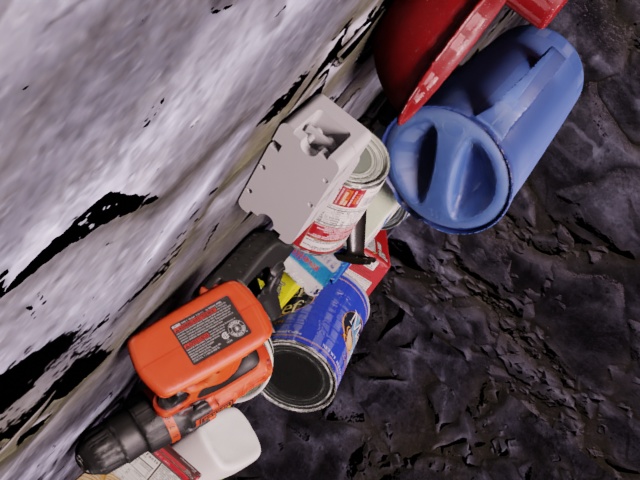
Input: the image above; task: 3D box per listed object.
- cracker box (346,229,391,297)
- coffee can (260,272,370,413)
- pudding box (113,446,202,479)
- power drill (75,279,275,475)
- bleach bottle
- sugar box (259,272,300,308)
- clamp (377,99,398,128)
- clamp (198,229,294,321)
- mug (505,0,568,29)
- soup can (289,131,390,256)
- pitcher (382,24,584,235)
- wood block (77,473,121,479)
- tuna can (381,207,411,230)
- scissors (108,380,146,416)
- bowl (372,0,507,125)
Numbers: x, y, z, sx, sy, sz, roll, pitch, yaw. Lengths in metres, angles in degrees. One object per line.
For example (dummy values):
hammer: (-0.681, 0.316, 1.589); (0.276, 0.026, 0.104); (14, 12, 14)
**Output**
cracker box: (0.003, 0.066, 1.368); (0.214, 0.072, 0.164); (-55, -167, 19)
coffee can: (-0.010, 0.110, 1.206); (0.103, 0.103, 0.140); (-55, -176, 39)
pudding box: (-0.191, 0.258, 1.112); (0.114, 0.090, 0.039); (-52, 172, 16)
power drill: (-0.113, 0.112, 0.842); (0.184, 0.057, 0.188); (-32, 166, -21)
bleach bottle: (-0.190, 0.278, 1.193); (0.251, 0.068, 0.102); (-35, 170, 23)
sugar box: (-0.008, 0.002, 1.187); (0.176, 0.048, 0.093); (-46, 174, -37)
clamp: (0.108, -0.173, 1.027); (0.120, 0.039, 0.171); (-54, 175, -15)
clamp: (-0.054, 0.035, 0.965); (0.209, 0.036, 0.165); (-40, 155, -59)
mug: (0.210, -0.261, 1.041); (0.093, 0.081, 0.117); (-53, 175, 14)
soup can: (0.010, -0.041, 0.890); (0.068, 0.068, 0.102); (-48, 173, -39)
pitcher: (0.176, -0.125, 1.043); (0.242, 0.149, 0.145); (-46, 133, -44)
wood block: (-0.260, 0.337, 1.066); (0.206, 0.090, 0.090); (-54, 175, 20)
tuna can: (0.074, -0.056, 1.288); (0.086, 0.086, 0.033); (-55, 172, 36)
scissors: (-0.193, 0.184, 0.994); (0.096, 0.016, 0.202); (-43, 170, -51)
bowl: (0.087, -0.163, 0.779); (0.162, 0.055, 0.162); (-51, 175, -6)
